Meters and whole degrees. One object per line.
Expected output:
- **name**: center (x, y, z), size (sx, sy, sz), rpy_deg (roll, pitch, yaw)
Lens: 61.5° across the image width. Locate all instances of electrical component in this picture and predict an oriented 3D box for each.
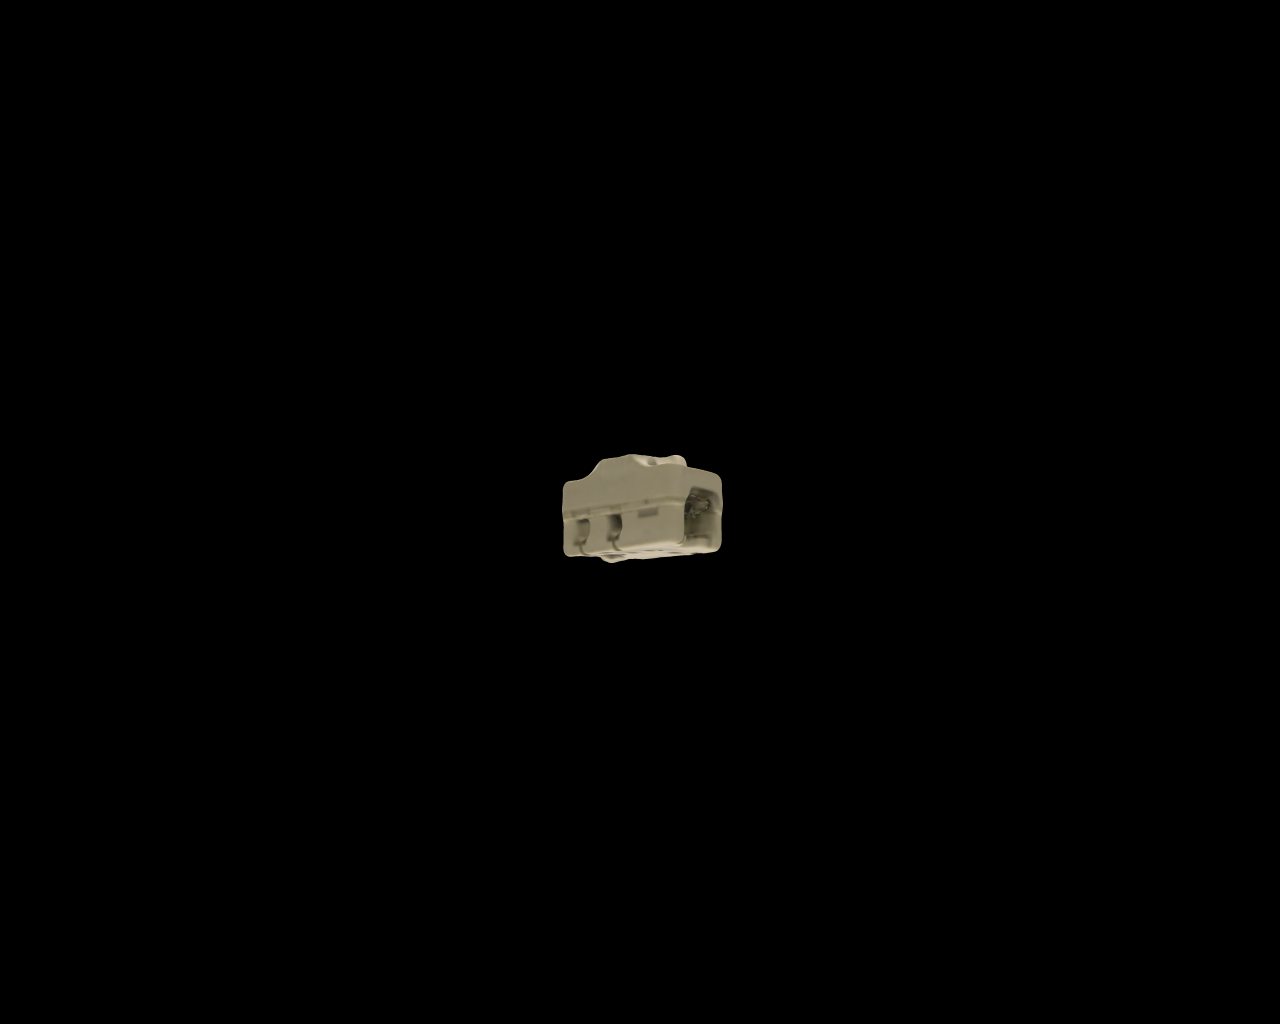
- **electrical component**: center (0.001, -0.003, 0.650), size (0.089, 0.055, 0.050), rpy_deg (-8, -13, 39)
